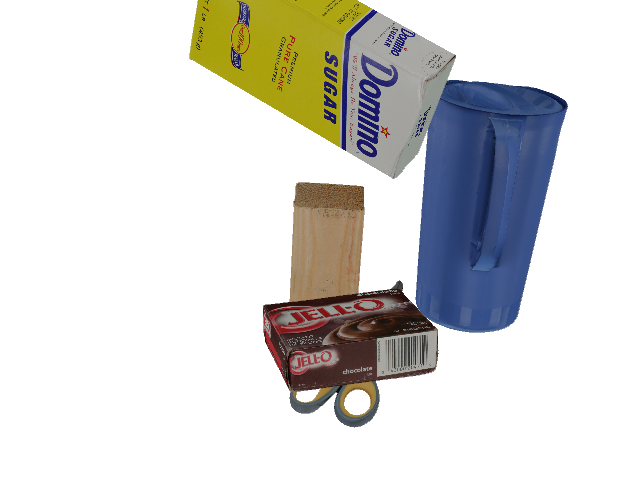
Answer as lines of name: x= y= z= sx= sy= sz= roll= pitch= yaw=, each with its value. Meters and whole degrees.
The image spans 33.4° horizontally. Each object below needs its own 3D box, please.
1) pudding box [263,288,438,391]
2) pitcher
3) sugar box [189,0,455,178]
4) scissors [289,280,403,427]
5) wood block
pudding box: x=0.020 y=0.071 z=0.789 sx=0.113 sy=0.039 sz=0.090 roll=-5 pitch=19 yaw=-13
pitcher: x=0.162 y=-0.031 z=1.066 sx=0.148 sy=0.243 sz=0.145 roll=-16 pitch=30 yaw=-42
sugar box: x=-0.003 y=-0.125 z=0.727 sx=0.176 sy=0.093 sz=0.048 roll=33 pitch=50 yaw=14
scissors: x=0.053 y=0.118 z=1.088 sx=0.096 sy=0.016 sz=0.201 roll=34 pitch=53 yaw=28
wood block: x=0.006 y=0.037 z=1.387 sx=0.090 sy=0.206 sz=0.091 roll=3 pitch=24 yaw=0
